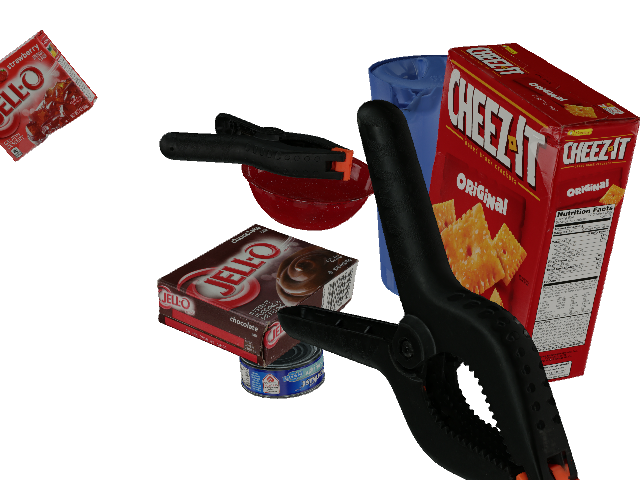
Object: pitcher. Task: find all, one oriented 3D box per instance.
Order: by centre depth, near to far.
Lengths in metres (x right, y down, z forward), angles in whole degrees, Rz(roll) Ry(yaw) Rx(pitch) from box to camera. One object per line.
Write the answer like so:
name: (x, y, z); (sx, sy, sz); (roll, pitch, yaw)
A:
pitcher: (0.122, -0.068, 1.107); (0.149, 0.243, 0.145); (-8, 23, -15)

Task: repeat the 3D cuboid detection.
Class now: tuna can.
tuna can: (-0.039, 0.125, 1.075); (0.086, 0.034, 0.086); (-3, 20, 1)

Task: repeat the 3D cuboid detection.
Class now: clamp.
clamp: (0.056, 0.040, 0.536); (0.036, 0.165, 0.210); (-12, 42, -35)
clamp: (-0.058, -0.082, 0.973); (0.172, 0.039, 0.120); (14, 27, 29)

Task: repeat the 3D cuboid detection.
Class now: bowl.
bowl: (-0.015, -0.056, 1.246); (0.162, 0.055, 0.162); (6, 27, -3)

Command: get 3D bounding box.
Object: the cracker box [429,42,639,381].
cracker box: (0.147, -0.022, 0.813); (0.072, 0.214, 0.164); (-8, 31, -21)

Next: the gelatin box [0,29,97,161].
gelatin box: (-0.245, -0.120, 0.895); (0.089, 0.073, 0.030); (-32, 22, 14)

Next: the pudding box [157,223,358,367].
pudding box: (-0.041, 0.034, 0.724); (0.090, 0.039, 0.113); (20, 29, 27)
